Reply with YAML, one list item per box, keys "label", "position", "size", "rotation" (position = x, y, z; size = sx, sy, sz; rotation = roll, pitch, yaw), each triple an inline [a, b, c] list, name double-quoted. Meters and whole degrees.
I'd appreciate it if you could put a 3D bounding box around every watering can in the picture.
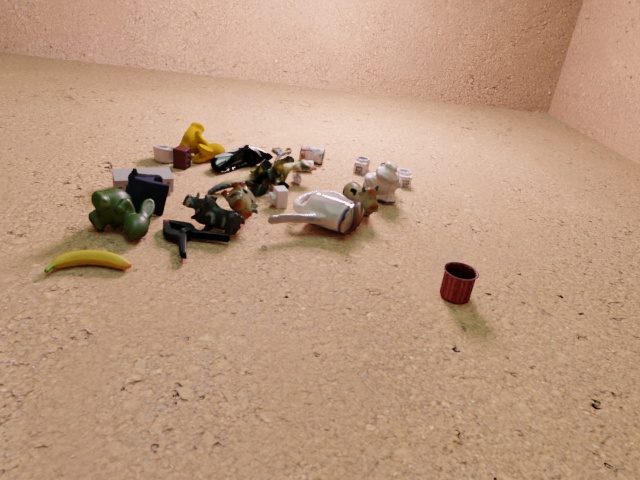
- label: "watering can"
  position: [0.005, -0.082, 1.632]
  size: [0.225, 0.102, 0.353]
  rotation: [21, 30, 22]

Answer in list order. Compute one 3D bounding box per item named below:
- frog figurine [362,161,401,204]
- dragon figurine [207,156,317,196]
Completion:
- label: "frog figurine"
  position: [0.230, -0.221, 1.899]
  size: [0.138, 0.156, 0.125]
  rotation: [14, 26, 13]
- label: "dragon figurine"
  position: [-0.211, -0.239, 1.915]
  size: [0.411, 0.121, 0.244]
  rotation: [-11, 12, -7]
